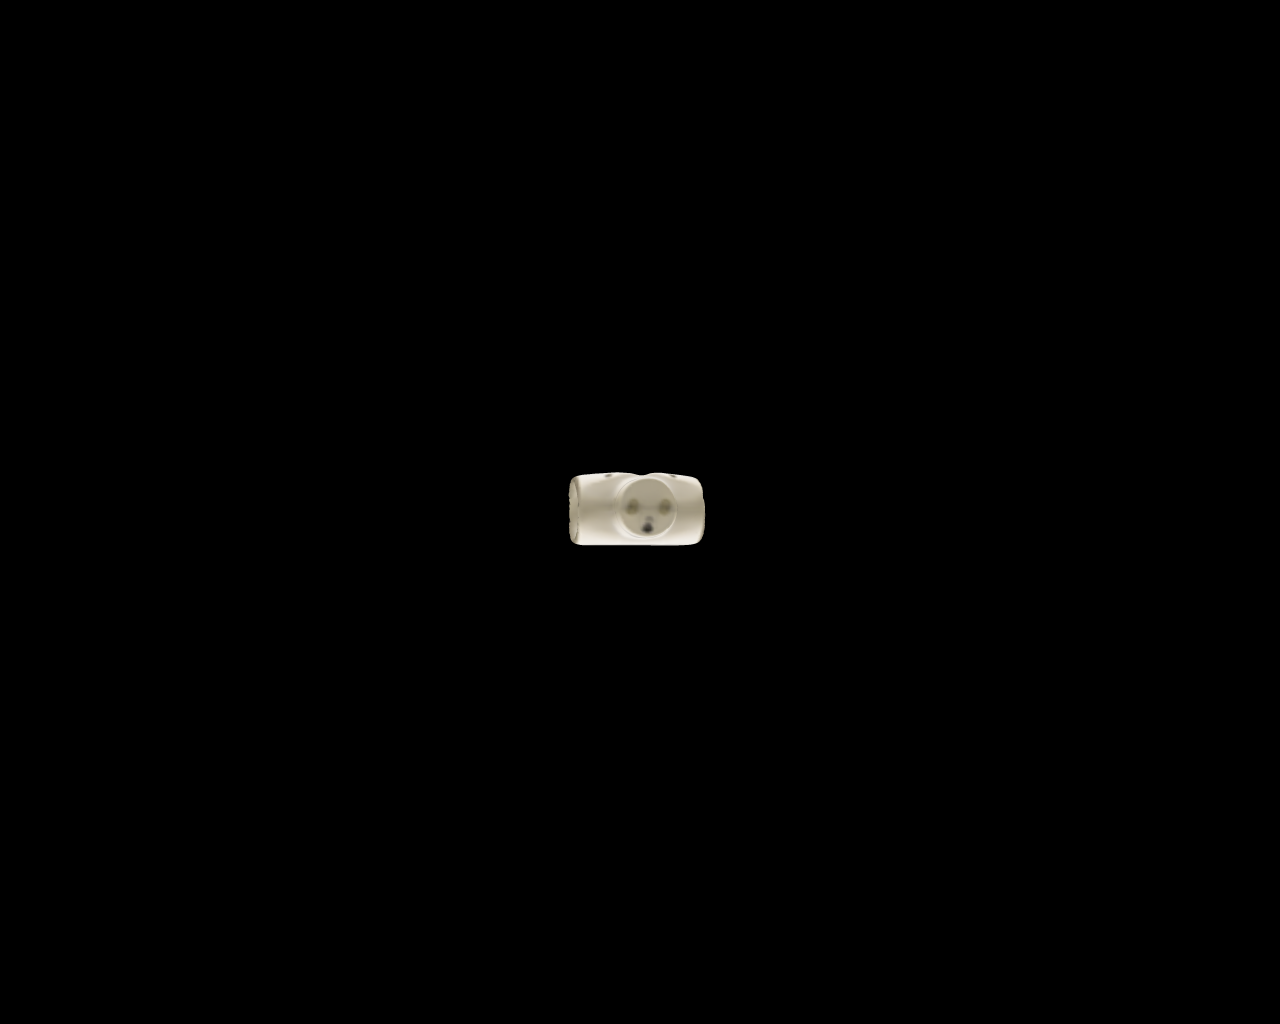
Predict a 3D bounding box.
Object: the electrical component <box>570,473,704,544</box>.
[{"bbox_3d":[0.001,-0.003,0.650,0.077,0.043,0.079,1,-3,-11],"label":"electrical component"}]
